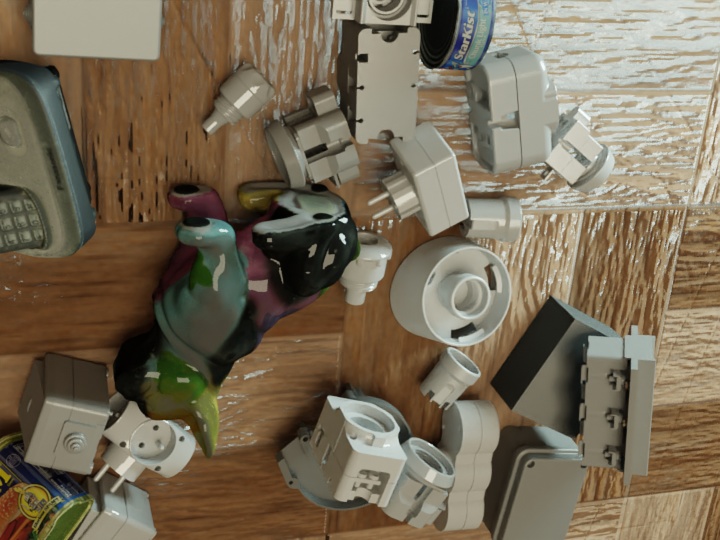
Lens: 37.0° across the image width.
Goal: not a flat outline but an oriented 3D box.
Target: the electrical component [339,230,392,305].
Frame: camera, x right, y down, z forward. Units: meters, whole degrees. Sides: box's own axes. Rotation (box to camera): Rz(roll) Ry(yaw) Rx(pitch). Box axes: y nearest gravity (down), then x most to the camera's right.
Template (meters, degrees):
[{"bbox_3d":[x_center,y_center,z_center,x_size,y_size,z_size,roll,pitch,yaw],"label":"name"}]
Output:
[{"bbox_3d":[0.000,0.000,0.923,0.048,0.048,0.062,0,121,-18],"label":"electrical component"}]

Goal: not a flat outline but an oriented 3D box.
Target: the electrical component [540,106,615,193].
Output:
[{"bbox_3d":[0.188,-0.100,0.938,0.055,0.048,0.066,37,99,-20],"label":"electrical component"}]

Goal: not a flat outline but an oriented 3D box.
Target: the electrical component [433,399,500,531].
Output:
[{"bbox_3d":[0.083,0.189,1.032,0.074,0.052,0.138,0,114,-18],"label":"electrical component"}]

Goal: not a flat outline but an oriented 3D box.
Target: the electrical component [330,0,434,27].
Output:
[{"bbox_3d":[0.018,-0.250,0.802,0.079,0.063,0.121,-1,114,-17],"label":"electrical component"}]

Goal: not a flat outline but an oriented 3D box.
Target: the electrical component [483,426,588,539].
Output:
[{"bbox_3d":[0.172,0.218,1.072,0.078,0.057,0.113,4,112,-20],"label":"electrical component"}]

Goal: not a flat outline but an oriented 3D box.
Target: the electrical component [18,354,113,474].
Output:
[{"bbox_3d":[-0.240,0.118,0.868,0.061,0.096,0.061,16,107,-22],"label":"electrical component"}]

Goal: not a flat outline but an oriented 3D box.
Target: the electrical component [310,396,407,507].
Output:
[{"bbox_3d":[-0.001,0.148,0.907,0.050,0.089,0.055,14,109,-23],"label":"electrical component"}]

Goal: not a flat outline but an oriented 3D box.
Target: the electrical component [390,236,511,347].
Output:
[{"bbox_3d":[0.083,0.020,0.961,0.099,0.064,0.099,-6,104,-24],"label":"electrical component"}]

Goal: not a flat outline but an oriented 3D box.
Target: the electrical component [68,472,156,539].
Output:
[{"bbox_3d":[-0.234,0.234,0.944,0.061,0.061,0.096,35,100,-28],"label":"electrical component"}]

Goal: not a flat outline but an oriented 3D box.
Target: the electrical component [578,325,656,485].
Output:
[{"bbox_3d":[0.233,0.122,0.979,0.063,0.078,0.121,3,116,13],"label":"electrical component"}]

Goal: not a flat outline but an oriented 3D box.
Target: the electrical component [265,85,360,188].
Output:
[{"bbox_3d":[-0.040,-0.099,0.857,0.057,0.058,0.078,-24,119,-10],"label":"electrical component"}]

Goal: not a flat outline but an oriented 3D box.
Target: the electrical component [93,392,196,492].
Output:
[{"bbox_3d":[-0.195,0.155,0.925,0.077,0.044,0.079,43,82,-29],"label":"electrical component"}]

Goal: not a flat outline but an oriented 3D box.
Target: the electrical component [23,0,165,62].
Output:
[{"bbox_3d":[-0.188,-0.199,0.766,0.100,0.048,0.099,-1,114,-18],"label":"electrical component"}]

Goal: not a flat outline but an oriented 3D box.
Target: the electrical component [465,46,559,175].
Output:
[{"bbox_3d":[0.127,-0.134,0.897,0.059,0.053,0.095,-15,117,-11],"label":"electrical component"}]

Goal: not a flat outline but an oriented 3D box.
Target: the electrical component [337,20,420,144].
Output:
[{"bbox_3d":[0.013,-0.152,0.850,0.050,0.055,0.089,-6,115,-16],"label":"electrical component"}]

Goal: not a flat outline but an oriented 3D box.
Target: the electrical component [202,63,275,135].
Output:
[{"bbox_3d":[-0.098,-0.130,0.836,0.061,0.035,0.035,-42,119,6],"label":"electrical component"}]

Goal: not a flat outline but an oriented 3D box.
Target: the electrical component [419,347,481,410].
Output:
[{"bbox_3d":[0.083,0.101,1.000,0.040,0.040,0.046,31,107,-27],"label":"electrical component"}]

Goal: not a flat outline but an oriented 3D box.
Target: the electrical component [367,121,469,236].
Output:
[{"bbox_3d":[0.041,-0.066,0.887,0.076,0.047,0.083,-28,143,-5],"label":"electrical component"}]

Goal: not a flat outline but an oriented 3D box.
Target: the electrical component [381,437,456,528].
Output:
[{"bbox_3d":[0.049,0.188,0.962,0.078,0.058,0.057,28,106,-27],"label":"electrical component"}]

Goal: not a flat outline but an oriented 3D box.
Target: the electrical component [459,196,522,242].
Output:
[{"bbox_3d":[0.114,-0.045,0.943,0.046,0.040,0.040,1,113,-12],"label":"electrical component"}]
